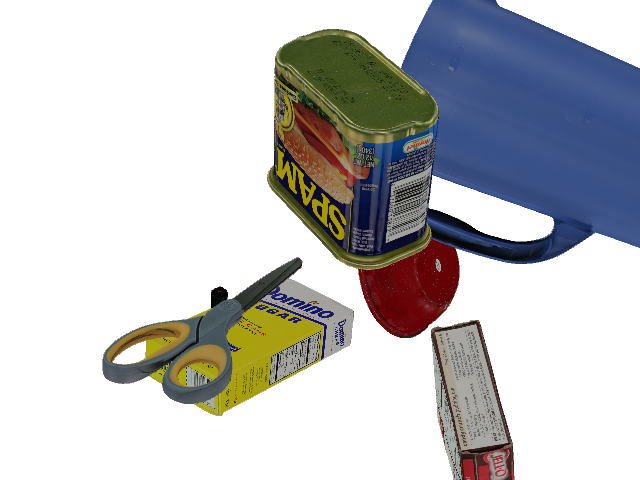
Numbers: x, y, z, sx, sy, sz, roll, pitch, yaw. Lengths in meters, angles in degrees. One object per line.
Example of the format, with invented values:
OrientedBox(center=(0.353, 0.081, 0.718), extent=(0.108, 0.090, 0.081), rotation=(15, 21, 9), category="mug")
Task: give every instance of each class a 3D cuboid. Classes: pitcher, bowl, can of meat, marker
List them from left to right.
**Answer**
OrientedBox(center=(-0.117, 0.101, 1.197), extent=(0.020, 0.121, 0.020), rotation=(6, 36, -5), category="marker")
OrientedBox(center=(0.016, -0.049, 0.554), extent=(0.057, 0.084, 0.102), rotation=(-21, 46, -25), category="can of meat")
OrientedBox(center=(0.114, 0.032, 1.241), extent=(0.055, 0.162, 0.161), rotation=(-10, -6, 40), category="bowl")
OrientedBox(center=(0.166, -0.066, 0.746), extent=(0.243, 0.149, 0.144), rotation=(24, 48, 9), category="pitcher")

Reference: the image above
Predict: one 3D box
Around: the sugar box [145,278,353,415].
OrientedBox(center=(-0.060, 0.089, 0.956), extent=(0.093, 0.048, 0.175), rotation=(24, 34, 34), category="sugar box")

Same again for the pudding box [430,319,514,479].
OrientedBox(center=(0.103, 0.125, 0.720), extent=(0.039, 0.090, 0.113), rotation=(-10, 41, 0), category="pudding box")

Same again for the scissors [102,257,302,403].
OrientedBox(center=(-0.060, 0.063, 0.765), extent=(0.201, 0.016, 0.096), rotation=(-22, 38, -36), category="scissors")
